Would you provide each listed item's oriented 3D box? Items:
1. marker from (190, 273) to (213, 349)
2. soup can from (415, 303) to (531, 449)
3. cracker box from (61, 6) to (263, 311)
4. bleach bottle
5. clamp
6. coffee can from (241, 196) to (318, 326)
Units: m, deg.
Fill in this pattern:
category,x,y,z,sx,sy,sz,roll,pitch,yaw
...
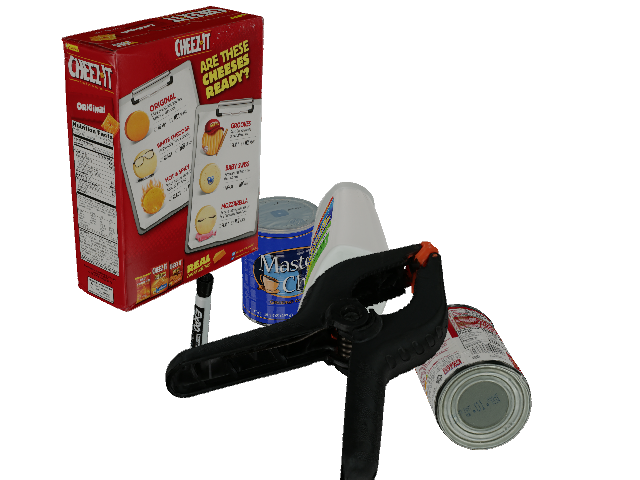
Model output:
category,x,y,z,sx,sy,sz,roll,pitch,yaw
marker,-0.132,0.083,1.186,0.020,0.121,0.020,6,37,-5
soup can,0.105,0.095,0.758,0.068,0.068,0.102,0,18,-5
cracker box,-0.125,-0.071,0.875,0.072,0.214,0.163,19,29,34
bleach bottle,0.020,0.010,1.005,0.068,0.103,0.251,20,17,-7
clamp,0.020,0.059,0.551,0.171,0.039,0.120,-33,56,-32
coffee can,-0.052,0.027,1.382,0.103,0.140,0.103,0,26,0
